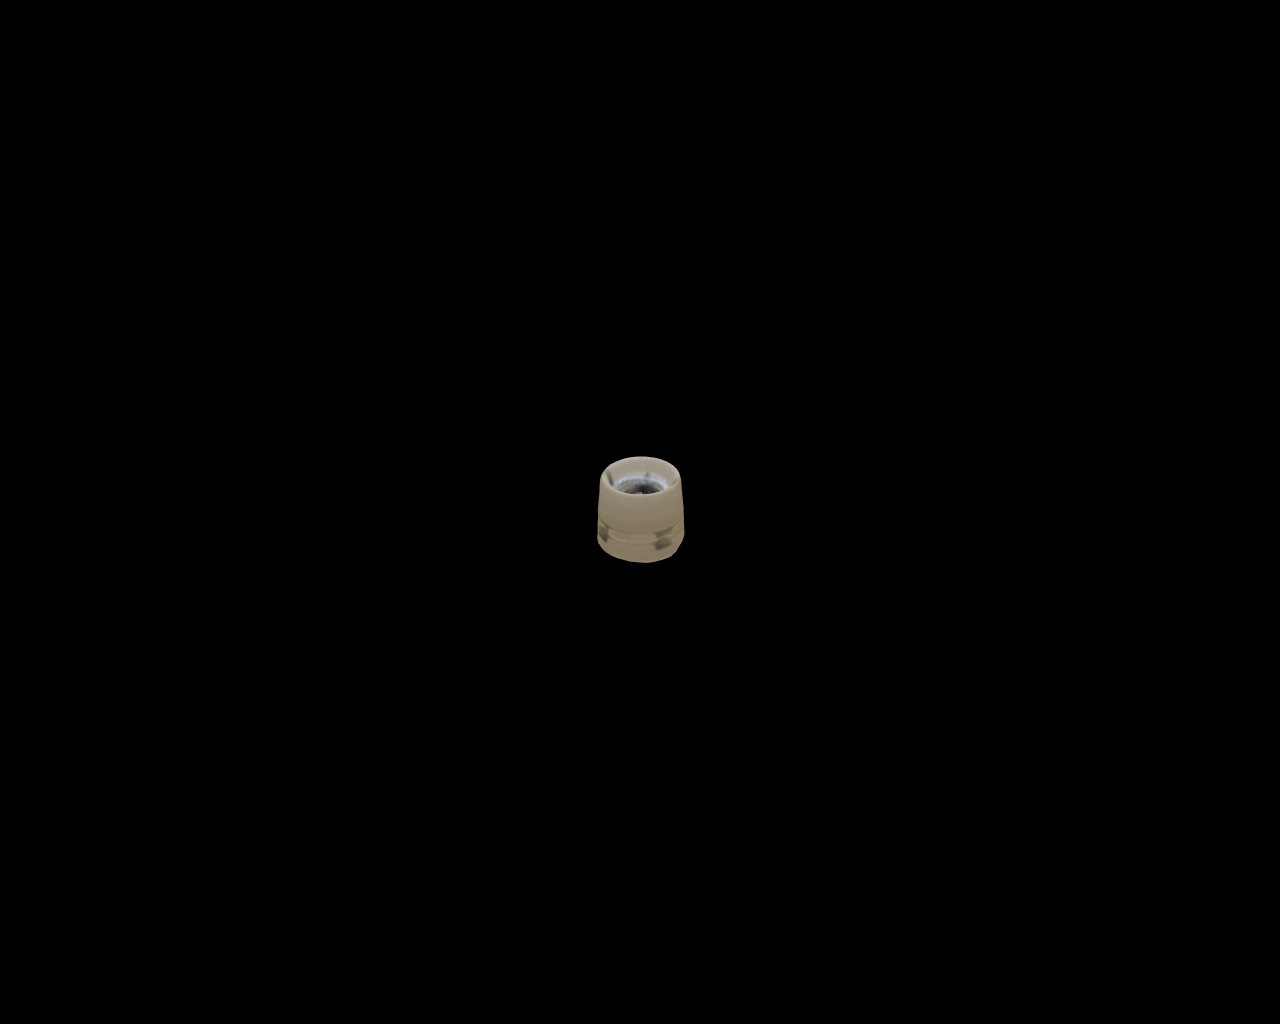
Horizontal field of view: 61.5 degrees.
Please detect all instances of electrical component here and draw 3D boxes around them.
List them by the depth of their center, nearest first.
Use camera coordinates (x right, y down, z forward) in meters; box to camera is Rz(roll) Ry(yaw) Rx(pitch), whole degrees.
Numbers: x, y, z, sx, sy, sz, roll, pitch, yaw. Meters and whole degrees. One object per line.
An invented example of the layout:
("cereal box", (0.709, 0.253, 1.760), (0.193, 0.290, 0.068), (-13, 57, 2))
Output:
("electrical component", (0.001, -0.003, 0.650), (0.055, 0.047, 0.055), (0, 33, 0))
